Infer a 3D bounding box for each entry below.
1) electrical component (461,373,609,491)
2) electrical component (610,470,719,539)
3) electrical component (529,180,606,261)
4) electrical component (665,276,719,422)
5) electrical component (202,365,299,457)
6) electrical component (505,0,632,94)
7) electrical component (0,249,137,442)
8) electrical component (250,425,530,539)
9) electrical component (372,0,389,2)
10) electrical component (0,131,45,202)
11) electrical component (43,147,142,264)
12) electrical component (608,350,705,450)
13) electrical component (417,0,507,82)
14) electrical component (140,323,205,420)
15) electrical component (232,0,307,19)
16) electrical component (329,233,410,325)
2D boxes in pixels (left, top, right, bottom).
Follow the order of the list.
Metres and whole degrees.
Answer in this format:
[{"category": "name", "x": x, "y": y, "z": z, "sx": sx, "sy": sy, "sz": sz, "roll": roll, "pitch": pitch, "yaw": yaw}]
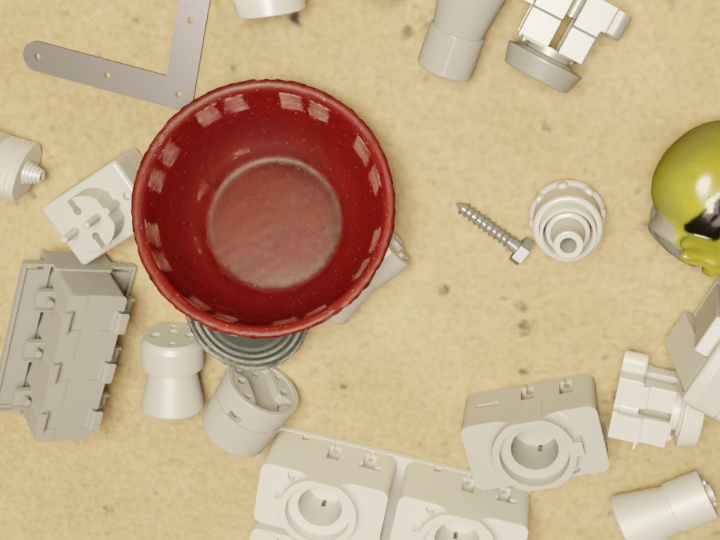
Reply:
[{"category": "electrical component", "x": 0.117, "y": 0.110, "z": 0.720, "sx": 0.089, "sy": 0.055, "sz": 0.050, "roll": -12, "pitch": 109, "yaw": 14}, {"category": "electrical component", "x": 0.210, "y": 0.163, "z": 0.733, "sx": 0.065, "sy": 0.044, "sz": 0.044, "roll": -25, "pitch": 105, "yaw": 13}, {"category": "electrical component", "x": 0.128, "y": -0.025, "z": 0.661, "sx": 0.048, "sy": 0.062, "sz": 0.048, "roll": 3, "pitch": 112, "yaw": 9}, {"category": "electrical component", "x": 0.228, "y": 0.053, "z": 0.655, "sx": 0.061, "sy": 0.096, "sz": 0.061, "roll": 27, "pitch": 113, "yaw": 0}, {"category": "electrical component", "x": -0.078, "y": 0.097, "z": 0.751, "sx": 0.055, "sy": 0.055, "sz": 0.047, "roll": 32, "pitch": 117, "yaw": -3}, {"category": "electrical component", "x": 0.116, "y": -0.137, "z": 0.629, "sx": 0.066, "sy": 0.048, "sz": 0.055, "roll": 27, "pitch": 106, "yaw": -1}, {"category": "electrical component", "x": -0.202, "y": 0.054, "z": 0.744, "sx": 0.079, "sy": 0.063, "sz": 0.121, "roll": 2, "pitch": 119, "yaw": -35}, {"category": "electrical component", "x": 0.018, "y": 0.191, "z": 0.767, "sx": 0.186, "sy": 0.060, "sz": 0.105, "roll": 13, "pitch": 113, "yaw": 5}, {"category": "electrical component", "x": 0.016, "y": -0.202, "z": 0.595, "sx": 0.064, "sy": 0.099, "sz": 0.099, "roll": 31, "pitch": 113, "yaw": 4}, {"category": "electrical component", "x": -0.251, "y": -0.073, "z": 0.720, "sx": 0.081, "sy": 0.043, "sz": 0.043, "roll": 16, "pitch": 113, "yaw": 4}, {"category": "electrical component", "x": -0.171, "y": -0.036, "z": 0.702, "sx": 0.066, "sy": 0.076, "sz": 0.047, "roll": -29, "pitch": 104, "yaw": 19}, {"category": "electrical component", "x": 0.195, "y": 0.088, "z": 0.703, "sx": 0.055, "sy": 0.048, "sz": 0.066, "roll": 12, "pitch": 113, "yaw": 14}, {"category": "electrical component", "x": 0.060, "y": -0.146, "z": 0.638, "sx": 0.044, "sy": 0.044, "sz": 0.065, "roll": 20, "pitch": 118, "yaw": 2}, {"category": "electrical component", "x": -0.131, "y": 0.071, "z": 0.755, "sx": 0.045, "sy": 0.045, "sz": 0.055, "roll": 7, "pitch": 112, "yaw": 8}, {"category": "electrical component", "x": -0.076, "y": -0.190, "z": 0.641, "sx": 0.079, "sy": 0.043, "sz": 0.077, "roll": -4, "pitch": 111, "yaw": 10}, {"category": "electrical component", "x": 0.000, "y": 0.000, "z": 0.706, "sx": 0.065, "sy": 0.044, "sz": 0.044, "roll": -37, "pitch": 101, "yaw": 16}]
